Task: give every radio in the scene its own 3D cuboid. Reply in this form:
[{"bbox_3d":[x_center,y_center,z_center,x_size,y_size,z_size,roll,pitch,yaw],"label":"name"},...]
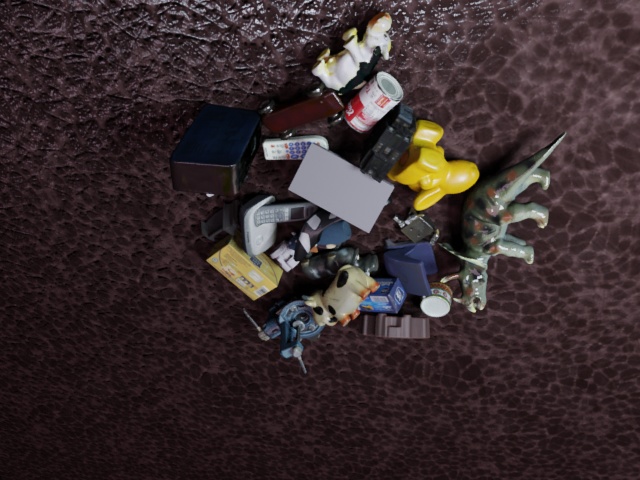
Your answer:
[{"bbox_3d":[-0.199,-0.182,1.067,0.131,0.230,0.073,8,132,4],"label":"radio"}]

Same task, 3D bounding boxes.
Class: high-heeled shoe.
[{"bbox_3d":[0.048,-0.032,1.188,0.145,0.086,0.248,30,107,8],"label":"high-heeled shoe"}]

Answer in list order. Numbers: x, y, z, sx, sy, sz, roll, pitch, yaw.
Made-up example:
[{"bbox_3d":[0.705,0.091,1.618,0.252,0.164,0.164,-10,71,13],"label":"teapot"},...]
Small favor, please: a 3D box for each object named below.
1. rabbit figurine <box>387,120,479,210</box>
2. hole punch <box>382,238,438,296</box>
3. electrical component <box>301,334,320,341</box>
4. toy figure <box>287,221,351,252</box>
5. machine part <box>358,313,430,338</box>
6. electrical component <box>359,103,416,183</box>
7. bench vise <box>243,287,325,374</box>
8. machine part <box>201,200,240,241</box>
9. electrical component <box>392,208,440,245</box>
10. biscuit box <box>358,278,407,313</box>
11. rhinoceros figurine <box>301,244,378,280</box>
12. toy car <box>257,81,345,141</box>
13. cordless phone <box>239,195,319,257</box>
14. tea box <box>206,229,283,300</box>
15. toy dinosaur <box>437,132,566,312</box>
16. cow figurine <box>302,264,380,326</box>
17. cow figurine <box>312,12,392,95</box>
[{"bbox_3d":[0.232,-0.132,1.076,0.173,0.122,0.162,12,135,-20],"label":"rabbit figurine"},{"bbox_3d":[0.209,0.069,1.257,0.116,0.092,0.142,-7,130,24],"label":"hole punch"},{"bbox_3d":[-0.030,0.259,1.512,0.063,0.021,0.094,22,130,-4],"label":"electrical component"},{"bbox_3d":[-0.003,-0.003,1.267,0.155,0.064,0.057,-17,128,25],"label":"toy figure"},{"bbox_3d":[0.184,0.212,1.335,0.179,0.056,0.179,3,172,0],"label":"machine part"},{"bbox_3d":[0.133,-0.196,1.043,0.058,0.115,0.134,27,125,-12],"label":"electrical component"},{"bbox_3d":[-0.076,0.221,1.366,0.224,0.241,0.128,-24,117,11],"label":"bench vise"},{"bbox_3d":[-0.238,-0.041,1.297,0.039,0.084,0.139,9,156,-44],"label":"machine part"},{"bbox_3d":[0.220,-0.029,1.201,0.078,0.045,0.102,-32,115,31],"label":"electrical component"},{"bbox_3d":[0.109,0.132,1.307,0.203,0.063,0.059,-3,129,42],"label":"biscuit box"},{"bbox_3d":[0.045,0.059,1.299,0.190,0.073,0.111,-8,124,20],"label":"rhinoceros figurine"},{"bbox_3d":[-0.036,-0.254,1.055,0.202,0.053,0.089,-9,133,42],"label":"toy car"},{"bbox_3d":[-0.094,-0.039,1.262,0.184,0.089,0.146,-4,129,-6],"label":"cordless phone"},{"bbox_3d":[-0.190,0.064,1.366,0.098,0.068,0.169,-31,114,32],"label":"tea box"},{"bbox_3d":[0.355,-0.048,1.109,0.192,0.131,0.404,6,122,5],"label":"toy dinosaur"},{"bbox_3d":[0.039,0.134,1.261,0.127,0.085,0.194,47,127,19],"label":"cow figurine"},{"bbox_3d":[0.075,-0.333,0.979,0.167,0.068,0.098,-27,123,34],"label":"cow figurine"}]
